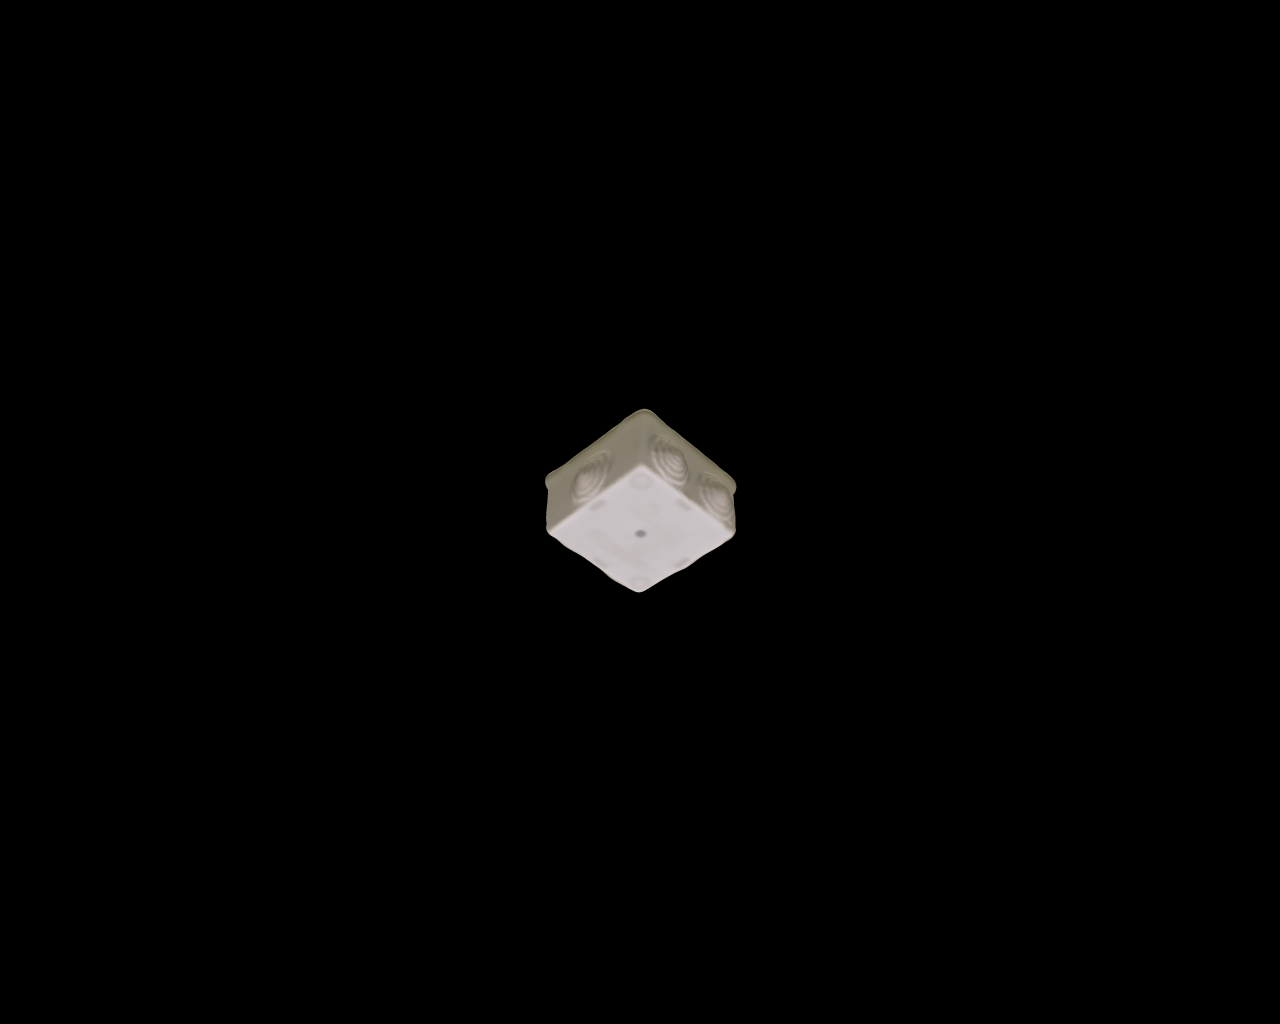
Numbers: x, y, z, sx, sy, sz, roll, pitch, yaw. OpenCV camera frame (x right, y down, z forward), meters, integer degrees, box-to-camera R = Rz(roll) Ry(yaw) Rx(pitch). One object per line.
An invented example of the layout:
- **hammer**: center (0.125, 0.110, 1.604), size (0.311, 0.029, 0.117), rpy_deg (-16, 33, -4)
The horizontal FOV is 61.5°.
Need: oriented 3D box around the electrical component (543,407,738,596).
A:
- **electrical component**: center (0.001, -0.003, 0.650), size (0.099, 0.048, 0.099), rpy_deg (-33, -54, 29)
